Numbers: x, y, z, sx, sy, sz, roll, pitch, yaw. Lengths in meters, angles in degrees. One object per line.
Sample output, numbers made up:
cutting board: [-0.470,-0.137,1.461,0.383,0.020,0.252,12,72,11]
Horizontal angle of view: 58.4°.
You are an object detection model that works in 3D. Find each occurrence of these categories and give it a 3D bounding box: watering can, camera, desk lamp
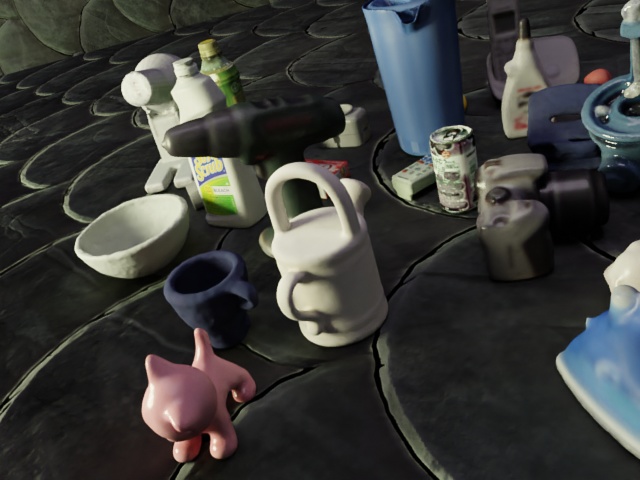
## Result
watering can: [0.003,0.002,0.593,0.100,0.194,0.173,-9,33,13]
camera: [0.243,-0.039,0.631,0.136,0.101,0.143,-6,33,18]
desk lamp: [-0.291,-0.231,1.079,0.118,0.214,0.203,-12,32,8]

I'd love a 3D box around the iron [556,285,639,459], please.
iron: [0.272,0.090,0.377,0.119,0.142,0.257,-35,36,-26]

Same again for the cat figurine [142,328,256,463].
cat figurine: [-0.115,0.136,0.515,0.067,0.118,0.128,-9,33,13]

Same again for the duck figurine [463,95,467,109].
duck figurine: [0.209,-0.257,1.001,0.105,0.086,0.077,-37,37,-29]

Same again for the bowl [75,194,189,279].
bowl: [-0.259,0.005,0.830,0.167,0.075,0.167,-12,32,8]

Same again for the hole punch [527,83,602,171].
hole punch: [0.337,-0.152,0.771,0.108,0.091,0.101,-2,35,23]

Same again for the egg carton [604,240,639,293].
egg carton: [0.338,0.038,0.496,0.150,0.069,0.107,-16,32,3]

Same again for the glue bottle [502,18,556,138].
glue bottle: [0.304,-0.238,0.842,0.078,0.173,0.037,-12,32,9]

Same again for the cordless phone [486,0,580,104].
cordless phone: [0.348,-0.329,0.951,0.147,0.185,0.094,-10,32,12]

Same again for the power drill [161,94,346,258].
power drill: [-0.064,-0.087,0.750,0.230,0.209,0.075,-26,33,-14]

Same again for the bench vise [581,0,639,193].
bench vise: [0.384,-0.193,0.690,0.121,0.220,0.208,2,37,29]

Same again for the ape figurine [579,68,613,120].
ape figurine: [0.397,-0.199,0.814,0.078,0.092,0.075,-31,34,-21]

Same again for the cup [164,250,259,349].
cup: [-0.103,0.074,0.628,0.117,0.095,0.092,9,40,36]
